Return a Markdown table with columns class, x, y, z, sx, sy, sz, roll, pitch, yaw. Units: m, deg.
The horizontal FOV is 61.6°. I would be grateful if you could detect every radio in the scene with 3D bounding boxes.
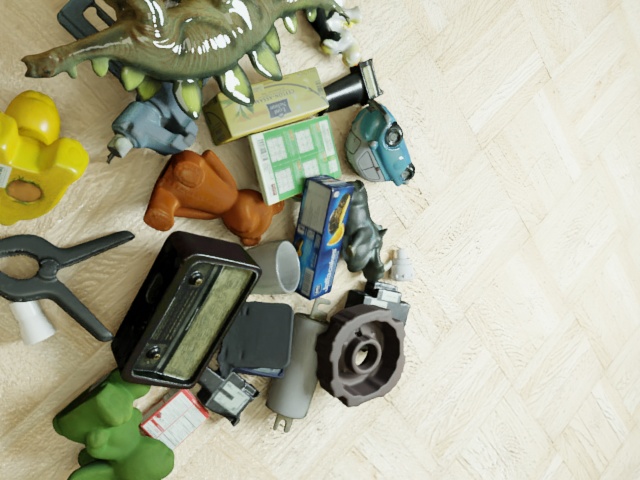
| class | x | y | z | sx | sy | sz | roll | pitch | yaw |
| --- | --- | --- | --- | --- | --- | --- | --- | --- | --- |
| radio | -0.199 | 0.104 | 0.784 | 0.131 | 0.073 | 0.229 | 21 | 104 | -43 |

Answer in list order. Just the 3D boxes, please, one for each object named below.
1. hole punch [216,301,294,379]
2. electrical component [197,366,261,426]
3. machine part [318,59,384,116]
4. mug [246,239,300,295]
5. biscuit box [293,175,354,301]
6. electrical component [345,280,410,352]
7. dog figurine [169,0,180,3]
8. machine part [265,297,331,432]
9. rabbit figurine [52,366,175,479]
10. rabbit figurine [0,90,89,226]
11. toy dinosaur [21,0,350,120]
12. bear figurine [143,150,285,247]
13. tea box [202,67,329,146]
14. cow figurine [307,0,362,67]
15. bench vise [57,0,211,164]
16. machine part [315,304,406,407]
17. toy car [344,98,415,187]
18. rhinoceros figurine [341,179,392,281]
| class | x | y | z | sx | sy | sz | roll | pitch | yaw |
| --- | --- | --- | --- | --- | --- | --- | --- | --- | --- |
| hole punch | -0.103 | 0.163 | 0.877 | 0.116 | 0.092 | 0.142 | 5 | 67 | 0 |
| electrical component | -0.164 | 0.244 | 0.885 | 0.119 | 0.048 | 0.075 | 43 | 77 | -26 |
| machine part | 0.048 | -0.260 | 0.934 | 0.139 | 0.039 | 0.084 | -33 | 120 | -23 |
| mug | -0.094 | 0.039 | 0.865 | 0.109 | 0.107 | 0.080 | -77 | 151 | -44 |
| biscuit box | -0.002 | -0.003 | 0.894 | 0.063 | 0.059 | 0.202 | -16 | 125 | -49 |
| electrical component | 0.104 | 0.144 | 1.011 | 0.115 | 0.058 | 0.134 | 16 | 90 | -32 |
| dog figurine | -0.156 | -0.373 | 0.732 | 0.219 | 0.191 | 0.108 | 17 | 83 | -14 |
| machine part | -0.034 | 0.216 | 0.935 | 0.079 | 0.079 | 0.243 | 18 | 89 | -29 |
| rabbit figurine | -0.292 | 0.293 | 0.770 | 0.159 | 0.121 | 0.170 | -37 | 99 | -1 |
| rabbit figurine | -0.364 | -0.109 | 0.678 | 0.122 | 0.173 | 0.162 | 6 | 139 | -28 |
| toy dinosaur | -0.128 | -0.270 | 0.672 | 0.471 | 0.105 | 0.198 | -33 | 134 | -29 |
| bear figurine | -0.150 | -0.049 | 0.810 | 0.195 | 0.132 | 0.120 | 33 | 109 | -24 |
| tea box | -0.085 | -0.205 | 0.831 | 0.170 | 0.098 | 0.068 | -24 | 100 | -22 |
| cow figurine | 0.015 | -0.365 | 0.877 | 0.098 | 0.068 | 0.167 | -13 | 97 | -12 |
| bench vise | -0.254 | -0.232 | 0.717 | 0.240 | 0.129 | 0.223 | 45 | 74 | -30 |
| machine part | 0.070 | 0.195 | 0.925 | 0.179 | 0.056 | 0.179 | -8 | 104 | -33 |
| toy car | 0.096 | -0.158 | 0.946 | 0.103 | 0.109 | 0.161 | -26 | 129 | 2 |
| rhinoceros figurine | 0.067 | -0.012 | 0.962 | 0.112 | 0.073 | 0.190 | -30 | 110 | -37 |
